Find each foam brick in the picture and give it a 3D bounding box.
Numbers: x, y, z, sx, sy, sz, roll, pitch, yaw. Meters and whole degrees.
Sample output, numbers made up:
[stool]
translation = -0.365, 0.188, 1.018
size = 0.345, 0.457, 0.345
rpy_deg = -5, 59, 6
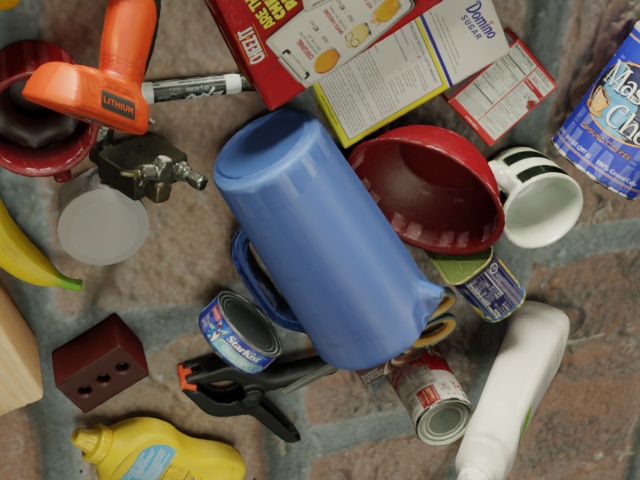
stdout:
[foam brick]
translation = -0.216, 0.122, 1.051
size = 0.078, 0.051, 0.053
rpy_deg = -32, 128, 4

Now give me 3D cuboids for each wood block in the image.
[wood block]
translation = -0.331, 0.060, 0.944
size = 0.090, 0.091, 0.206
rpy_deg = -22, 127, -4

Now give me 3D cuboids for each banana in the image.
[banana]
translation = -0.279, -0.024, 0.932
size = 0.070, 0.037, 0.197
rpy_deg = -16, 130, 10

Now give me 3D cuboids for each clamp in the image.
[clamp]
translation = -0.073, 0.168, 1.142
size = 0.171, 0.039, 0.120
rpy_deg = 7, 115, -18

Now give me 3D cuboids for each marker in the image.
[marker]
translation = -0.102, -0.134, 0.934
size = 0.121, 0.020, 0.020
rpy_deg = -9, 126, -13

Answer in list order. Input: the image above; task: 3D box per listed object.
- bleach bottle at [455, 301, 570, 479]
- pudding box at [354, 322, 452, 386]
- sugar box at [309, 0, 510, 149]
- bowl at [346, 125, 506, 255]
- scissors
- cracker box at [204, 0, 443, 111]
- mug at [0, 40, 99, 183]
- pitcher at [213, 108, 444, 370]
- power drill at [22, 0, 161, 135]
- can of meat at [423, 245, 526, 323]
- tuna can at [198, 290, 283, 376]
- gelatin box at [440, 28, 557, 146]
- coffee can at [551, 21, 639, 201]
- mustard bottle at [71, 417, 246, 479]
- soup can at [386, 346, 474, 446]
[bleach bottle]
translation = 0.195, 0.172, 1.116
size = 0.068, 0.250, 0.103
rpy_deg = 17, 126, 18
[pudding box]
translation = 0.072, 0.093, 1.139
size = 0.113, 0.039, 0.090
rpy_deg = -32, 128, 4
[sugar box]
translation = 0.074, -0.167, 0.956
size = 0.176, 0.048, 0.093
rpy_deg = -31, 128, -1
[bowl]
translation = 0.105, -0.057, 1.005
size = 0.162, 0.162, 0.055
rpy_deg = 54, 51, -37
[scissors]
translation = 0.062, 0.115, 1.103
size = 0.202, 0.016, 0.096
rpy_deg = -36, 144, 13
[cracker box]
translation = 0.011, -0.225, 0.839
size = 0.213, 0.072, 0.164
rpy_deg = -33, 147, -4
[mug]
translation = -0.228, -0.101, 0.873
size = 0.093, 0.081, 0.117
rpy_deg = -21, 127, -5
[pitcher]
translation = -0.007, 0.001, 1.003
size = 0.149, 0.145, 0.242
rpy_deg = -38, 124, -7
[power drill]
translation = -0.153, -0.180, 0.774
size = 0.184, 0.057, 0.187
rpy_deg = 19, 87, -64
[can of meat]
translation = 0.155, 0.026, 1.082
size = 0.057, 0.102, 0.083
rpy_deg = -39, 129, 8
[tuna can]
translation = -0.079, 0.092, 1.057
size = 0.034, 0.086, 0.086
rpy_deg = -44, 126, 15
[gelatin box]
translation = 0.170, -0.145, 1.014
size = 0.089, 0.030, 0.073
rpy_deg = -42, 125, 12
[coffee can]
translation = 0.306, -0.124, 1.029
size = 0.102, 0.103, 0.140
rpy_deg = 21, 115, -30
[mustard bottle]
translation = -0.180, 0.239, 1.141
size = 0.191, 0.058, 0.096
rpy_deg = 29, 110, -33
[soup can]
translation = 0.119, 0.166, 1.166
size = 0.068, 0.102, 0.068
rpy_deg = -9, 125, -13
